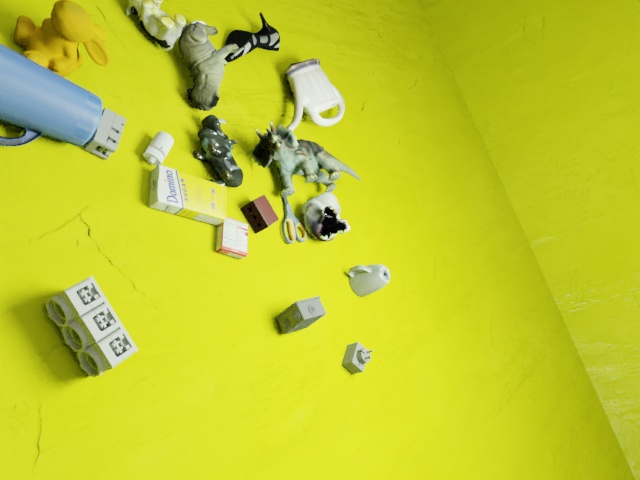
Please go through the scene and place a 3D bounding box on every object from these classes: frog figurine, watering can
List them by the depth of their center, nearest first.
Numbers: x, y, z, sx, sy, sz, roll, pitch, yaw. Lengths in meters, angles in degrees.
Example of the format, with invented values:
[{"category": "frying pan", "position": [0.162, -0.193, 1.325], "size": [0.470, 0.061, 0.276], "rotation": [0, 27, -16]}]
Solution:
[{"category": "frog figurine", "position": [0.004, -0.074, 1.466], "size": [0.136, 0.121, 0.162], "rotation": [21, 18, -30]}, {"category": "watering can", "position": [-0.037, -0.452, 1.606], "size": [0.352, 0.103, 0.224], "rotation": [-32, 94, -52]}]
